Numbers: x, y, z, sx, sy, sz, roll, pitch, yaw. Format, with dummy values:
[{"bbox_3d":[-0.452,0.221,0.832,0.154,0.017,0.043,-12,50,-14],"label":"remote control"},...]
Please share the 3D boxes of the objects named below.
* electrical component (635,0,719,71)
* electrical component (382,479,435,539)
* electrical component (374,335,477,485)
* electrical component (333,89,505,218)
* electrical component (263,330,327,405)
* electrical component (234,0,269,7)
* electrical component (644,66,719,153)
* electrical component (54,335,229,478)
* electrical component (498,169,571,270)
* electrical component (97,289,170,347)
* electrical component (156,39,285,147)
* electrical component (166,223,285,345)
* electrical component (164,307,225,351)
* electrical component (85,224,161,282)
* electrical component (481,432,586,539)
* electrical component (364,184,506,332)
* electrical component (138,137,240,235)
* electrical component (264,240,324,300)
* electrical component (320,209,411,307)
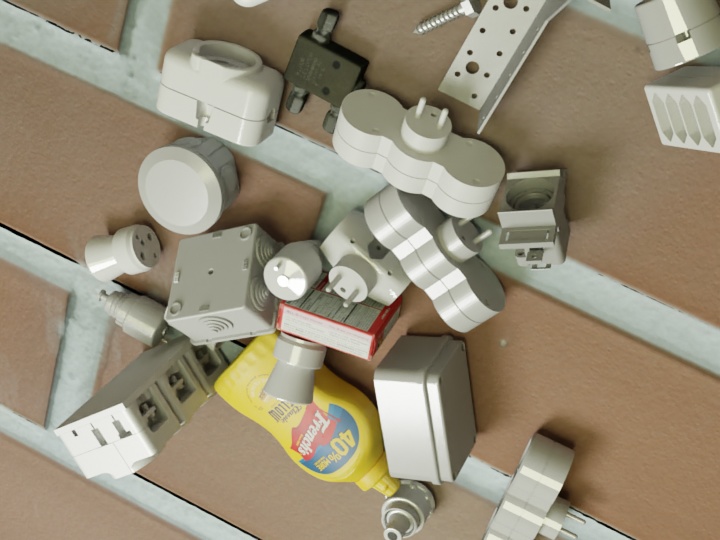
[{"bbox_3d":[0.221,-0.170,0.739,0.055,0.055,0.047,-20,102,29],"label":"electrical component"},{"bbox_3d":[0.040,0.229,1.003,0.048,0.062,0.048,9,118,18],"label":"electrical component"},{"bbox_3d":[0.059,0.120,0.933,0.057,0.078,0.113,2,115,25],"label":"electrical component"},{"bbox_3d":[0.048,-0.102,0.831,0.138,0.052,0.073,28,140,7],"label":"electrical component"},{"bbox_3d":[-0.056,0.084,0.930,0.045,0.045,0.055,17,96,14],"label":"electrical component"},{"bbox_3d":[-0.083,-0.253,0.818,0.054,0.059,0.095,-15,108,27],"label":"electrical component"},{"bbox_3d":[0.255,-0.119,0.744,0.076,0.083,0.047,-26,107,-9],"label":"electrical component"},{"bbox_3d":[-0.194,0.123,0.994,0.089,0.150,0.061,-23,103,29],"label":"electrical component"},{"bbox_3d":[0.136,-0.038,0.829,0.042,0.081,0.063,-1,136,23],"label":"electrical component"},{"bbox_3d":[-0.215,0.042,1.028,0.078,0.040,0.040,28,122,7],"label":"electrical component"},{"bbox_3d":[-0.114,-0.150,0.884,0.095,0.053,0.059,23,121,10],"label":"electrical component"},{"bbox_3d":[-0.118,0.012,0.939,0.100,0.099,0.048,-10,148,26],"label":"electrical component"},{"bbox_3d":[-0.147,0.043,0.998,0.055,0.045,0.045,30,122,6],"label":"electrical component"},{"bbox_3d":[-0.220,-0.016,0.998,0.055,0.045,0.045,-13,109,27],"label":"electrical component"},{"bbox_3d":[0.162,0.214,0.952,0.074,0.052,0.138,25,122,9],"label":"electrical component"},{"bbox_3d":[0.074,-0.021,0.872,0.074,0.052,0.138,-35,98,32],"label":"electrical component"},{"bbox_3d":[-0.148,-0.076,0.936,0.080,0.051,0.080,9,118,18],"label":"electrical component"},{"bbox_3d":[-0.051,-0.005,0.915,0.040,0.078,0.040,9,118,18],"label":"electrical component"},{"bbox_3d":[0.000,0.000,0.897,0.077,0.079,0.043,41,140,-1],"label":"electrical component"}]
